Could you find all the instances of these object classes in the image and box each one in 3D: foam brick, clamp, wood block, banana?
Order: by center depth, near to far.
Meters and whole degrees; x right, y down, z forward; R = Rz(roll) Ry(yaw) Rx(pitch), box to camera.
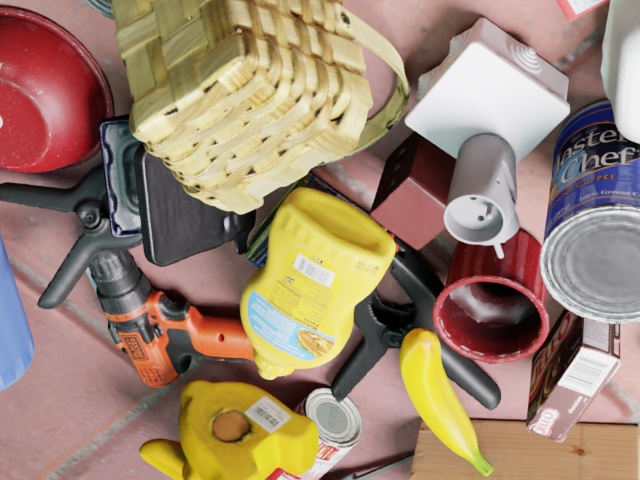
[{"bbox_3d":[0.079,-0.042,0.840,0.051,0.078,0.053,36,129,-14],"label":"foam brick"},{"bbox_3d":[0.105,0.131,0.938,0.070,0.037,0.197,20,150,43],"label":"banana"},{"bbox_3d":[-0.200,-0.010,0.945,0.171,0.039,0.120,-14,100,12],"label":"clamp"},{"bbox_3d":[0.065,0.083,0.971,0.165,0.036,0.210,-6,129,21],"label":"clamp"},{"bbox_3d":[0.197,0.234,1.014,0.206,0.090,0.090,-1,127,19],"label":"wood block"}]

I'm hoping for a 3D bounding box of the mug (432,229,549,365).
[{"bbox_3d":[0.146,0.050,0.889,0.093,0.081,0.117,3,128,15],"label":"mug"}]

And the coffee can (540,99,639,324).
[{"bbox_3d":[0.215,-0.024,0.770,0.103,0.140,0.103,9,129,11],"label":"coffee can"}]

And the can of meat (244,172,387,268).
[{"bbox_3d":[-0.006,0.001,0.915,0.084,0.057,0.102,35,130,-9],"label":"can of meat"}]

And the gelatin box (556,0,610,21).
[{"bbox_3d":[0.188,-0.200,0.711,0.089,0.030,0.073,-25,116,31],"label":"gelatin box"}]

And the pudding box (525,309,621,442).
[{"bbox_3d":[0.214,0.102,0.904,0.039,0.090,0.114,22,130,-3],"label":"pudding box"}]

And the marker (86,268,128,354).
[{"bbox_3d":[-0.205,0.066,1.054,0.020,0.020,0.121,-3,127,19],"label":"marker"}]

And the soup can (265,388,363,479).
[{"bbox_3d":[-0.010,0.202,1.069,0.068,0.068,0.102,32,130,-9],"label":"soup can"}]

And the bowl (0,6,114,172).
[{"bbox_3d":[-0.260,-0.113,0.905,0.162,0.055,0.162,9,129,10],"label":"bowl"}]

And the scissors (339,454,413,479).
[{"bbox_3d":[0.012,0.257,1.114,0.096,0.016,0.202,10,144,-41],"label":"scissors"}]

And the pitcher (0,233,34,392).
[{"bbox_3d":[-0.363,0.032,1.014,0.145,0.149,0.243,-16,131,-10],"label":"pitcher"}]

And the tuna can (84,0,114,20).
[{"bbox_3d":[-0.146,-0.210,0.805,0.086,0.033,0.086,9,129,11],"label":"tuna can"}]

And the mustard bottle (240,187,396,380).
[{"bbox_3d":[-0.015,0.051,0.880,0.096,0.058,0.192,29,130,4],"label":"mustard bottle"}]

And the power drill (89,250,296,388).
[{"bbox_3d":[-0.116,0.065,1.002,0.188,0.057,0.184,-1,131,22],"label":"power drill"}]
